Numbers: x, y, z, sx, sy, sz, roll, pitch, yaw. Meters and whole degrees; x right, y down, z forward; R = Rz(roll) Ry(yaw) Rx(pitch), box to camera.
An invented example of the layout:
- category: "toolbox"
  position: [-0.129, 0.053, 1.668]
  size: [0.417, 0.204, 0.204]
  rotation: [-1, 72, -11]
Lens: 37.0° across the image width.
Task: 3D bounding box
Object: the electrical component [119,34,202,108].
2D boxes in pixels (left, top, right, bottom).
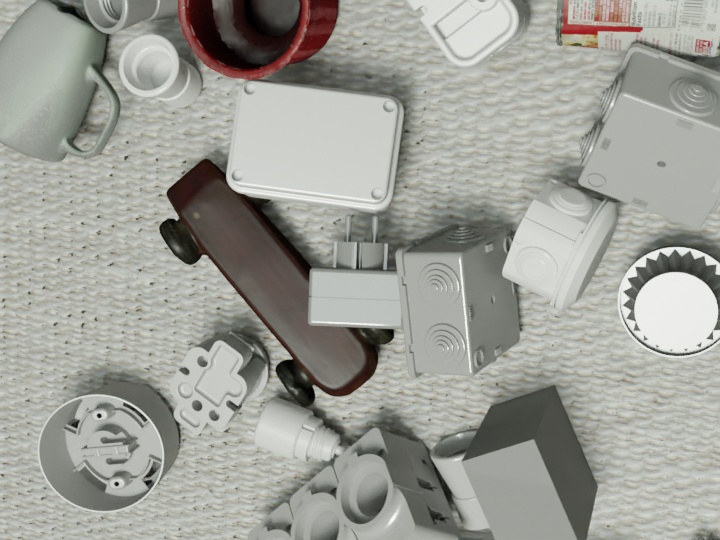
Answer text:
- category: "electrical component"
  position: [-0.140, -0.140, 0.775]
  size: [0.044, 0.065, 0.044]
  rotation: [-1, 86, 11]

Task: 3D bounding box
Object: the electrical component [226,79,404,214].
- category: "electrical component"
  position: [-0.030, -0.084, 0.737]
  size: [0.113, 0.057, 0.078]
  rotation: [8, 88, 3]

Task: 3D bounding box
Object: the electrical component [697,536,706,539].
- category: "electrical component"
  position: [0.266, 0.254, 0.744]
  size: [0.121, 0.063, 0.078]
  rotation: [33, 111, 8]

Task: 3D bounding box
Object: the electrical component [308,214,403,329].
- category: "electrical component"
  position: [0.000, 0.000, 0.741]
  size: [0.066, 0.047, 0.076]
  rotation: [2, 91, 3]

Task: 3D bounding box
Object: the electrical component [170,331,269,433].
- category: "electrical component"
  position: [-0.104, 0.081, 0.823]
  size: [0.058, 0.057, 0.078]
  rotation: [35, 111, 8]

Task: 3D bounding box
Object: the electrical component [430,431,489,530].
- category: "electrical component"
  position: [0.083, 0.157, 0.791]
  size: [0.044, 0.044, 0.065]
  rotation: [-15, 103, 21]

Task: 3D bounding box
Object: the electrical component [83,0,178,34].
- category: "electrical component"
  position: [-0.158, -0.194, 0.767]
  size: [0.044, 0.065, 0.044]
  rotation: [13, 114, 32]

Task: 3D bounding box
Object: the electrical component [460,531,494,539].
- category: "electrical component"
  position: [0.123, 0.249, 0.789]
  size: [0.150, 0.062, 0.089]
  rotation: [0, 103, 18]

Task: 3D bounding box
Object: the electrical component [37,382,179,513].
- category: "electrical component"
  position: [-0.199, 0.141, 0.864]
  size: [0.099, 0.064, 0.099]
  rotation: [4, 105, 17]

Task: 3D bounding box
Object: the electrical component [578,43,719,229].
- category: "electrical component"
  position: [0.191, -0.080, 0.667]
  size: [0.100, 0.048, 0.099]
  rotation: [21, 143, 6]

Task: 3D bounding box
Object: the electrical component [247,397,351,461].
- category: "electrical component"
  position: [-0.045, 0.127, 0.824]
  size: [0.078, 0.040, 0.040]
  rotation: [20, 109, 12]

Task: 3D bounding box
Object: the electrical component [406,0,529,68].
- category: "electrical component"
  position: [0.065, -0.183, 0.701]
  size: [0.054, 0.059, 0.095]
  rotation: [-35, 91, 22]

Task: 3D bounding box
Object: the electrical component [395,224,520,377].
- category: "electrical component"
  position: [0.070, 0.020, 0.731]
  size: [0.048, 0.100, 0.099]
  rotation: [1, 104, 31]

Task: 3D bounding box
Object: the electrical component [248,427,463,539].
- category: "electrical component"
  position: [-0.011, 0.198, 0.796]
  size: [0.150, 0.062, 0.089]
  rotation: [-43, 45, 22]

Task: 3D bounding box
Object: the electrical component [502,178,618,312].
- category: "electrical component"
  position: [0.134, -0.017, 0.711]
  size: [0.051, 0.080, 0.080]
  rotation: [27, 110, 16]
